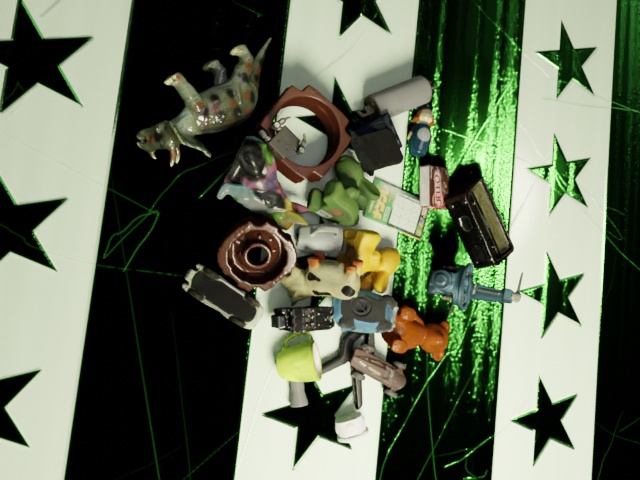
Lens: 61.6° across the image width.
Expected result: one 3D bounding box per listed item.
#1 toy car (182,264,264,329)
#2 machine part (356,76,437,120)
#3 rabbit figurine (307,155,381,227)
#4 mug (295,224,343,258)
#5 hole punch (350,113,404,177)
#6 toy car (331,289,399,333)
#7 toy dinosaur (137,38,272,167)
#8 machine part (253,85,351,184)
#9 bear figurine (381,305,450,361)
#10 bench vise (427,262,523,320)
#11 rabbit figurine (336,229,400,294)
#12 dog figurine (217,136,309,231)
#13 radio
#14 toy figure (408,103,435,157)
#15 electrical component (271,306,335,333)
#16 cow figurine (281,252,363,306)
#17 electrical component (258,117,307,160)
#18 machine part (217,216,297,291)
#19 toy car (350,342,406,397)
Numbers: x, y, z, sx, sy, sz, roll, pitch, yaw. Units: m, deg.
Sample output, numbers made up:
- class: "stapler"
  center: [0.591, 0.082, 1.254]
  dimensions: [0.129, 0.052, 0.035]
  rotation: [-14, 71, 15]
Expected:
- class: "toy car"
  center: [-0.221, 0.131, 1.234]
  dimensions: [0.201, 0.056, 0.073]
  rotation: [36, 82, -14]
- class: "machine part"
  center: [0.205, -0.368, 1.409]
  dimensions: [0.243, 0.079, 0.079]
  rotation: [-25, 96, -20]
- class: "rabbit figurine"
  center: [0.071, -0.131, 1.330]
  dimensions: [0.159, 0.121, 0.170]
  rotation: [27, 63, -18]
- class: "mug"
  center: [-0.003, -0.004, 1.299]
  dimensions: [0.107, 0.109, 0.081]
  rotation: [4, 72, -10]
- class: "hole punch"
  center: [0.147, -0.246, 1.364]
  dimensions: [0.142, 0.116, 0.092]
  rotation: [58, 30, -36]
- class: "toy car"
  center: [0.105, 0.176, 1.315]
  dimensions: [0.162, 0.103, 0.109]
  rotation: [10, 70, 0]
- class: "toy dinosaur"
  center: [-0.226, -0.316, 1.231]
  dimensions: [0.405, 0.131, 0.192]
  rotation: [-33, 111, -23]
- class: "machine part"
  center: [-0.044, -0.254, 1.307]
  dimensions: [0.201, 0.087, 0.201]
  rotation: [39, 74, -13]
- class: "bear figurine"
  center: [0.258, 0.244, 1.370]
  dimensions: [0.196, 0.132, 0.120]
  rotation: [21, 84, -12]
- class: "bench vise"
  center: [0.384, 0.127, 1.359]
  dimensions: [0.223, 0.241, 0.129]
  rotation: [45, 59, -57]
- class: "rabbit figurine"
  center: [0.136, 0.054, 1.343]
  dimensions: [0.173, 0.122, 0.162]
  rotation: [9, 76, -39]
- class: "dog figurine"
  center: [-0.112, -0.116, 1.241]
  dimensions: [0.219, 0.108, 0.191]
  rotation: [26, 116, -15]
- class: "radio"
  center: [0.432, -0.043, 1.457]
  dimensions: [0.131, 0.073, 0.229]
  rotation: [-32, 98, -44]
- class: "toy figure"
  center: [0.276, -0.301, 1.446]
  dimensions: [0.064, 0.058, 0.154]
  rotation: [20, 77, -39]
- class: "electrical component"
  center: [-0.045, 0.185, 1.264]
  dimensions: [0.134, 0.115, 0.058]
  rotation: [-1, 83, -20]
- class: "cow figurine"
  center: [-0.001, 0.098, 1.268]
  dimensions: [0.195, 0.085, 0.127]
  rotation: [7, 103, 17]
- class: "electrical component"
  center: [-0.079, -0.229, 1.222]
  dimensions: [0.078, 0.045, 0.102]
  rotation: [-43, 102, -20]
- class: "machine part"
  center: [-0.144, 0.030, 1.233]
  dimensions: [0.179, 0.056, 0.179]
  rotation: [-3, 113, -7]
- class: "toy car"
  center: [0.149, 0.323, 1.333]
  dimensions: [0.202, 0.053, 0.089]
  rotation: [37, 71, -38]
